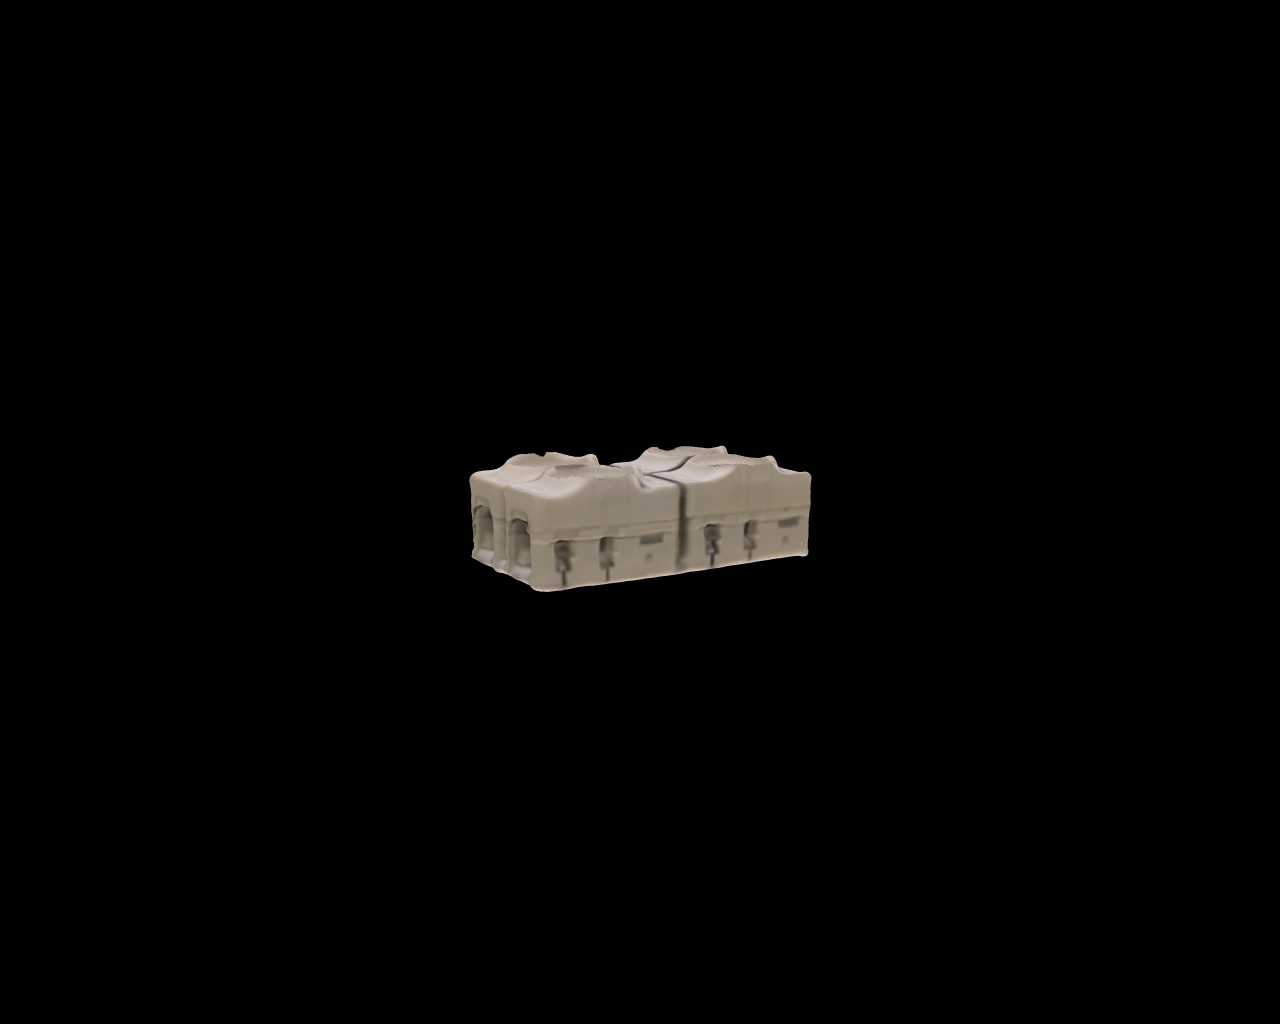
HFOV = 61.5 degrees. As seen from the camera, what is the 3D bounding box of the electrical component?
[{"bbox_3d":[0.001,-0.003,0.650,0.186,0.060,0.105,-6,12,-28],"label":"electrical component"}]
